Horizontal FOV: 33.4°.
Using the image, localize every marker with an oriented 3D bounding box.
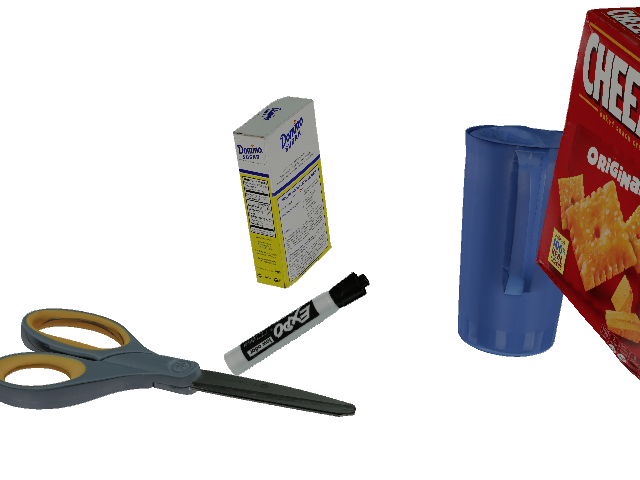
[{"bbox_3d":[-0.017,0.060,0.782,0.121,0.020,0.020,-33,-6,9],"label":"marker"}]

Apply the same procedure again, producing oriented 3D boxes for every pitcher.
[{"bbox_3d":[0.212,0.001,1.154,0.148,0.243,0.145,-9,19,-37],"label":"pitcher"}]

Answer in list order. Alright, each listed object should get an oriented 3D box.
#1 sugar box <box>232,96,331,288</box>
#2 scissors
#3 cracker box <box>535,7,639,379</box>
[{"bbox_3d":[-0.037,-0.049,1.088,0.048,0.176,0.093,10,34,30],"label":"sugar box"},{"bbox_3d":[-0.091,0.078,0.563,0.202,0.016,0.096,17,29,28],"label":"scissors"},{"bbox_3d":[0.229,-0.034,0.745,0.072,0.214,0.164,-6,33,-16],"label":"cracker box"}]
